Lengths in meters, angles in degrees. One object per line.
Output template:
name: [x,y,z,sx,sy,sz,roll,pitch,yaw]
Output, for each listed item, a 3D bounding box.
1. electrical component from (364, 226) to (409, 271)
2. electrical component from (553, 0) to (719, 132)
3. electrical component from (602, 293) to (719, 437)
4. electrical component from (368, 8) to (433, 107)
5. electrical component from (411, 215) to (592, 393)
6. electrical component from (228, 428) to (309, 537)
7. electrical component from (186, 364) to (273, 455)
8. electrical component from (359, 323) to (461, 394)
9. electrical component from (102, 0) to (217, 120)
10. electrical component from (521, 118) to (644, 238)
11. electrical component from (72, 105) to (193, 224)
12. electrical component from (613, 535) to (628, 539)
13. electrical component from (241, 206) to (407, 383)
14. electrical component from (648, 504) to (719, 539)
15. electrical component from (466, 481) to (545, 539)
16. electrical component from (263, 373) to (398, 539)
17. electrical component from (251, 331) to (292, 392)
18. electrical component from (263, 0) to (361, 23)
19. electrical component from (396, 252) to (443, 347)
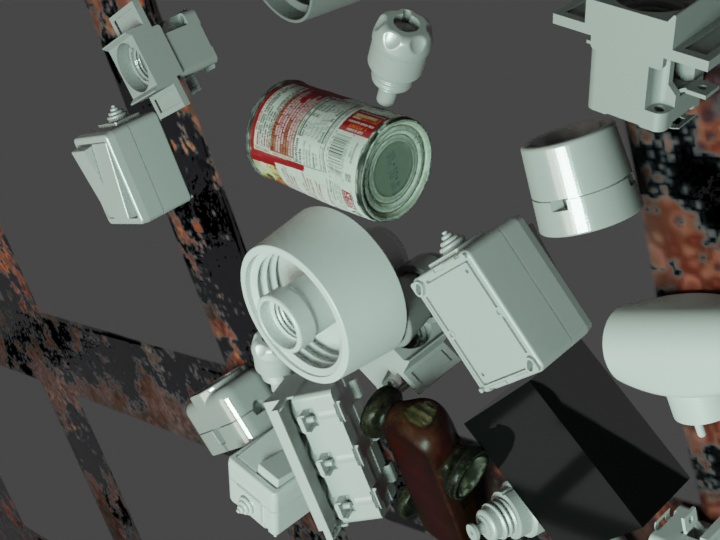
electrical component: [0.000,0.000,0.734,0.045,0.055,0.045,31,138,32]
electrical component: [0.134,-0.102,0.498,0.081,0.042,0.063,29,139,35]
electrical component: [0.178,0.055,0.569,0.077,0.043,0.079,-4,114,52]
electrical component: [0.021,-0.121,0.630,0.035,0.035,0.061,43,147,19]
electrical component: [0.082,0.013,0.638,0.096,0.061,0.062,57,146,0]
electrical component: [-0.069,0.176,0.925,0.062,0.096,0.061,31,135,33]
electrical component: [-0.115,0.126,0.981,0.059,0.054,0.095,58,146,-2]
electrical component: [0.025,0.053,0.758,0.081,0.042,0.063,46,146,16]
electrical component: [-0.142,-0.155,0.778,0.042,0.064,0.081,-11,109,53]
electrical component: [0.113,-0.049,0.556,0.055,0.055,0.047,-2,112,52]
electrical component: [-0.195,-0.089,0.900,0.062,0.061,0.096,3,119,50]
electrical component: [0.171,0.207,0.700,0.081,0.043,0.043,52,146,7]
electrical component: [-0.030,0.021,0.682,0.108,0.060,0.108,31,138,33]
electrical component: [0.207,0.172,0.630,0.064,0.042,0.081,15,128,49]
electrical component: [0.106,0.159,0.718,0.040,0.078,0.040,44,145,44]
electrical component: [-0.020,0.142,0.861,0.063,0.078,0.121,-13,108,24]
electrical component: [-0.072,0.079,0.907,0.035,0.035,0.061,29,140,34]
electrical component: [-0.033,-0.197,0.630,0.099,0.064,0.099,47,157,27]
electrical component: [0.035,0.019,0.706,0.045,0.055,0.045,31,138,33]
